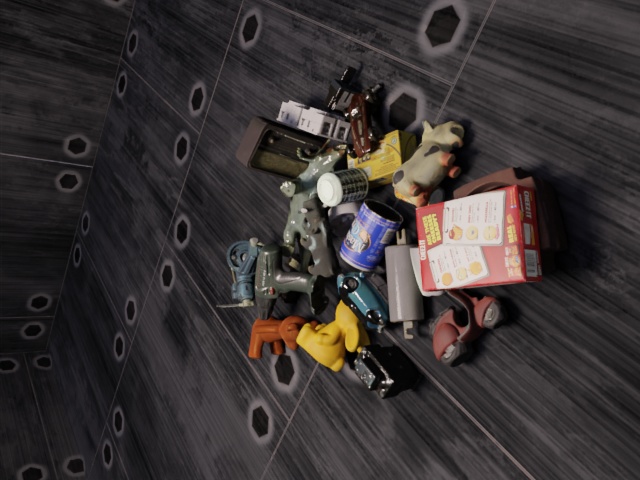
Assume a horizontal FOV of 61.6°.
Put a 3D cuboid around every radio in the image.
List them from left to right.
[{"bbox_3d":[-0.099,-0.238,1.443,0.073,0.229,0.131,40,111,42],"label":"radio"}]

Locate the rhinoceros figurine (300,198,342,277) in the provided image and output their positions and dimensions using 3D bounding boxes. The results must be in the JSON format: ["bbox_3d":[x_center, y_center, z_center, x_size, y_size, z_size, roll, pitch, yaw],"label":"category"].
[{"bbox_3d":[-0.003,-0.004,1.279,0.112,0.073,0.190,149,108,-77],"label":"rhinoceros figurine"}]

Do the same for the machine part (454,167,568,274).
[{"bbox_3d":[0.349,-0.022,1.021,0.201,0.087,0.201,-23,70,44],"label":"machine part"}]

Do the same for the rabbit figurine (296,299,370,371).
[{"bbox_3d":[0.048,0.224,1.323,0.163,0.121,0.173,37,95,41],"label":"rabbit figurine"}]

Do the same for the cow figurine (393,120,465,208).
[{"bbox_3d":[0.232,-0.172,1.140,0.195,0.085,0.127,-47,50,-1],"label":"cow figurine"}]

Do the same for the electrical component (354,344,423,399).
[{"bbox_3d":[0.143,0.288,1.189,0.115,0.134,0.058,44,119,39],"label":"electrical component"}]

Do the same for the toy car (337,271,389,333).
[{"bbox_3d":[0.117,0.131,1.253,0.162,0.103,0.109,47,163,24],"label":"toy car"}]

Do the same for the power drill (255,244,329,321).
[{"bbox_3d":[-0.080,0.130,1.395,0.208,0.086,0.231,16,117,34],"label":"power drill"}]

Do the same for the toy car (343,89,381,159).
[{"bbox_3d":[0.096,-0.279,1.283,0.089,0.053,0.202,-30,43,34],"label":"toy car"}]

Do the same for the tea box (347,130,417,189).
[{"bbox_3d":[0.147,-0.186,1.276,0.170,0.068,0.098,-12,78,47],"label":"tea box"}]

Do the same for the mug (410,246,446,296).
[{"bbox_3d":[0.250,0.063,1.140,0.110,0.081,0.107,-4,93,15],"label":"mug"}]

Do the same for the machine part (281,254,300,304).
[{"bbox_3d":[-0.076,0.112,1.527,0.084,0.039,0.138,25,103,38],"label":"machine part"}]

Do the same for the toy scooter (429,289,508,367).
[{"bbox_3d":[0.281,0.159,1.089,0.183,0.075,0.135,-54,51,27],"label":"toy scooter"}]

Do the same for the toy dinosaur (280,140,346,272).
[{"bbox_3d":[-0.032,-0.083,1.427,0.131,0.192,0.404,18,125,7],"label":"toy dinosaur"}]

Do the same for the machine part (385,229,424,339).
[{"bbox_3d":[0.188,0.097,1.198,0.079,0.079,0.243,-12,78,47],"label":"machine part"}]

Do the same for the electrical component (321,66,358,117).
[{"bbox_3d":[0.064,-0.383,1.387,0.119,0.075,0.048,-54,47,26],"label":"electrical component"}]

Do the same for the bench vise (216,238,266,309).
[{"bbox_3d":[-0.220,0.081,1.614,0.240,0.129,0.224,122,155,-53],"label":"bench vise"}]

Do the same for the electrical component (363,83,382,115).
[{"bbox_3d":[0.127,-0.347,1.349,0.094,0.021,0.063,-40,58,38],"label":"electrical component"}]

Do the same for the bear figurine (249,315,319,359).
[{"bbox_3d":[-0.098,0.268,1.481,0.196,0.120,0.131,1,91,43],"label":"bear figurine"}]
